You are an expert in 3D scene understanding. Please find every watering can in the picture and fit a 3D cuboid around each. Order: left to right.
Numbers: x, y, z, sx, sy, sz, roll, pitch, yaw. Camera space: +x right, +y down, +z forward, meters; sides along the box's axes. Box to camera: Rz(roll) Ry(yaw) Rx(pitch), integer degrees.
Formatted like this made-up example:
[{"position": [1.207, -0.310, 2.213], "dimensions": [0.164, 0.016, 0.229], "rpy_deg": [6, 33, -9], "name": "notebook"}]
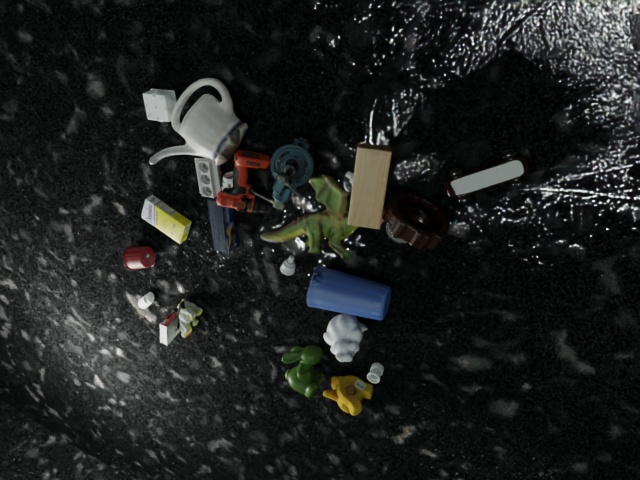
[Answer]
[{"position": [-0.354, -0.306, 1.525], "dimensions": [0.224, 0.105, 0.343], "rpy_deg": [40, 113, 2], "name": "watering can"}]

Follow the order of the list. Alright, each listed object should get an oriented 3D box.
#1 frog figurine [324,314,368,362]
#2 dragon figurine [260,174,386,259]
[{"position": [0.072, 0.315, 1.654], "dimensions": [0.137, 0.162, 0.121], "rpy_deg": [-5, 114, 28], "name": "frog figurine"}, {"position": [0.005, -0.077, 1.521], "dimensions": [0.411, 0.123, 0.240], "rpy_deg": [10, 104, 19], "name": "dragon figurine"}]
